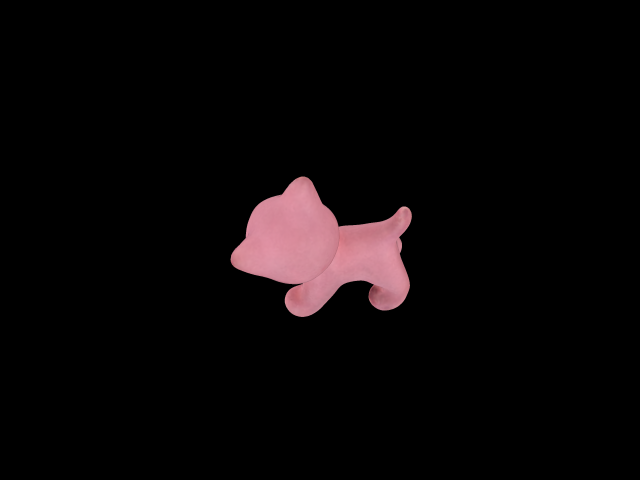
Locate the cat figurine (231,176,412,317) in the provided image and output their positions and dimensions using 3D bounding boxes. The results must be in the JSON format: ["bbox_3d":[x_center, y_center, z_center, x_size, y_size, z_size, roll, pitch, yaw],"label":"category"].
[{"bbox_3d":[0.004,0.001,0.400,0.128,0.118,0.067,-8,58,-4],"label":"cat figurine"}]
